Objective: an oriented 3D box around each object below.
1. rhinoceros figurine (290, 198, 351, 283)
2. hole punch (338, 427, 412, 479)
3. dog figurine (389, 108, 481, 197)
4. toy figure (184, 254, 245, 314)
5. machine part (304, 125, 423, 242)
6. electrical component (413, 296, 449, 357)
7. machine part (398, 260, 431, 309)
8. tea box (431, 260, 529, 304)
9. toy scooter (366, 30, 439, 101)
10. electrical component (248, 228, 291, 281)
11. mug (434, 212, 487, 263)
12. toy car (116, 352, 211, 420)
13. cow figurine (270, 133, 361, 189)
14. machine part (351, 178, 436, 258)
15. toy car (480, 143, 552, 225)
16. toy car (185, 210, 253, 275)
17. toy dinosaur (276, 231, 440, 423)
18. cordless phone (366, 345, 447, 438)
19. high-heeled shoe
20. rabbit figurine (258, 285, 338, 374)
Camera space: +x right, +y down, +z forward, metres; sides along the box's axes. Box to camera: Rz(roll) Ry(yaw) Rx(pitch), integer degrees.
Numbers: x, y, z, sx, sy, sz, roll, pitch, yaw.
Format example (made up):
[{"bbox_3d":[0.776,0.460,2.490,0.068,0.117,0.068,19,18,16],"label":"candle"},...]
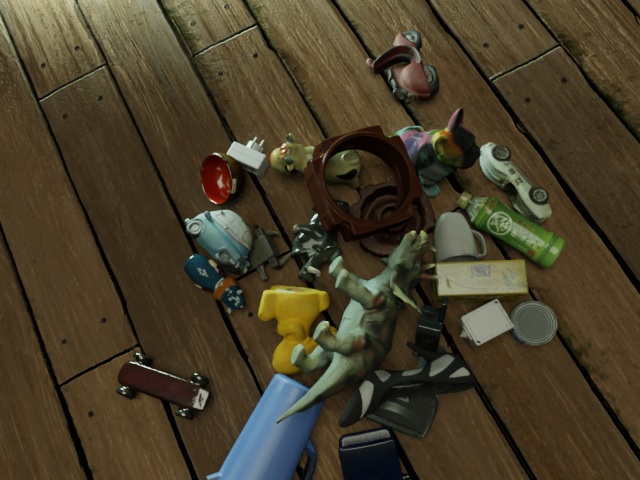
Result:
[{"bbox_3d":[-0.002,-0.003,1.126,0.112,0.073,0.190,26,76,1],"label":"rhinoceros figurine"},{"bbox_3d":[0.094,0.413,0.985,0.142,0.092,0.116,-12,77,-1],"label":"hole punch"},{"bbox_3d":[0.223,-0.190,1.077,0.192,0.219,0.108,37,77,13],"label":"dog figurine"},{"bbox_3d":[-0.214,0.089,1.123,0.154,0.064,0.058,37,43,9],"label":"toy figure"},{"bbox_3d":[0.084,-0.110,1.050,0.201,0.087,0.201,-18,82,-13],"label":"machine part"},{"bbox_3d":[0.211,0.159,1.019,0.048,0.119,0.075,11,34,15],"label":"electrical component"},{"bbox_3d":[0.166,0.090,1.096,0.139,0.039,0.084,-43,66,-5],"label":"machine part"},{"bbox_3d":[0.307,0.083,1.051,0.170,0.098,0.068,-3,74,3],"label":"tea box"},{"bbox_3d":[0.182,-0.383,1.211,0.135,0.075,0.184,-17,70,0],"label":"toy scooter"},{"bbox_3d":[-0.112,0.025,1.141,0.078,0.045,0.102,-41,69,23],"label":"electrical component"},{"bbox_3d":[0.283,-0.002,1.090,0.110,0.080,0.107,-3,66,-7],"label":"mug"},{"bbox_3d":[-0.312,0.293,1.076,0.202,0.053,0.089,14,65,13],"label":"toy car"},{"bbox_3d":[-0.010,-0.164,1.140,0.195,0.127,0.085,4,71,4],"label":"cow figurine"},{"bbox_3d":[0.152,-0.043,1.126,0.179,0.056,0.179,-2,73,5],"label":"machine part"},{"bbox_3d":[0.400,-0.117,1.112,0.056,0.073,0.202,-34,74,-6],"label":"toy car"},{"bbox_3d":[-0.196,-0.008,1.115,0.162,0.109,0.103,39,84,25],"label":"toy car"},{"bbox_3d":[0.077,0.166,0.979,0.192,0.131,0.404,27,79,-12],"label":"toy dinosaur"},{"bbox_3d":[0.164,0.269,1.033,0.147,0.088,0.184,18,65,12],"label":"cordless phone"},{"bbox_3d":[0.156,0.272,0.930,0.145,0.086,0.249,34,54,27],"label":"high-heeled shoe"},{"bbox_3d":[-0.043,0.182,1.066,0.162,0.122,0.173,7,89,-2],"label":"rabbit figurine"}]
